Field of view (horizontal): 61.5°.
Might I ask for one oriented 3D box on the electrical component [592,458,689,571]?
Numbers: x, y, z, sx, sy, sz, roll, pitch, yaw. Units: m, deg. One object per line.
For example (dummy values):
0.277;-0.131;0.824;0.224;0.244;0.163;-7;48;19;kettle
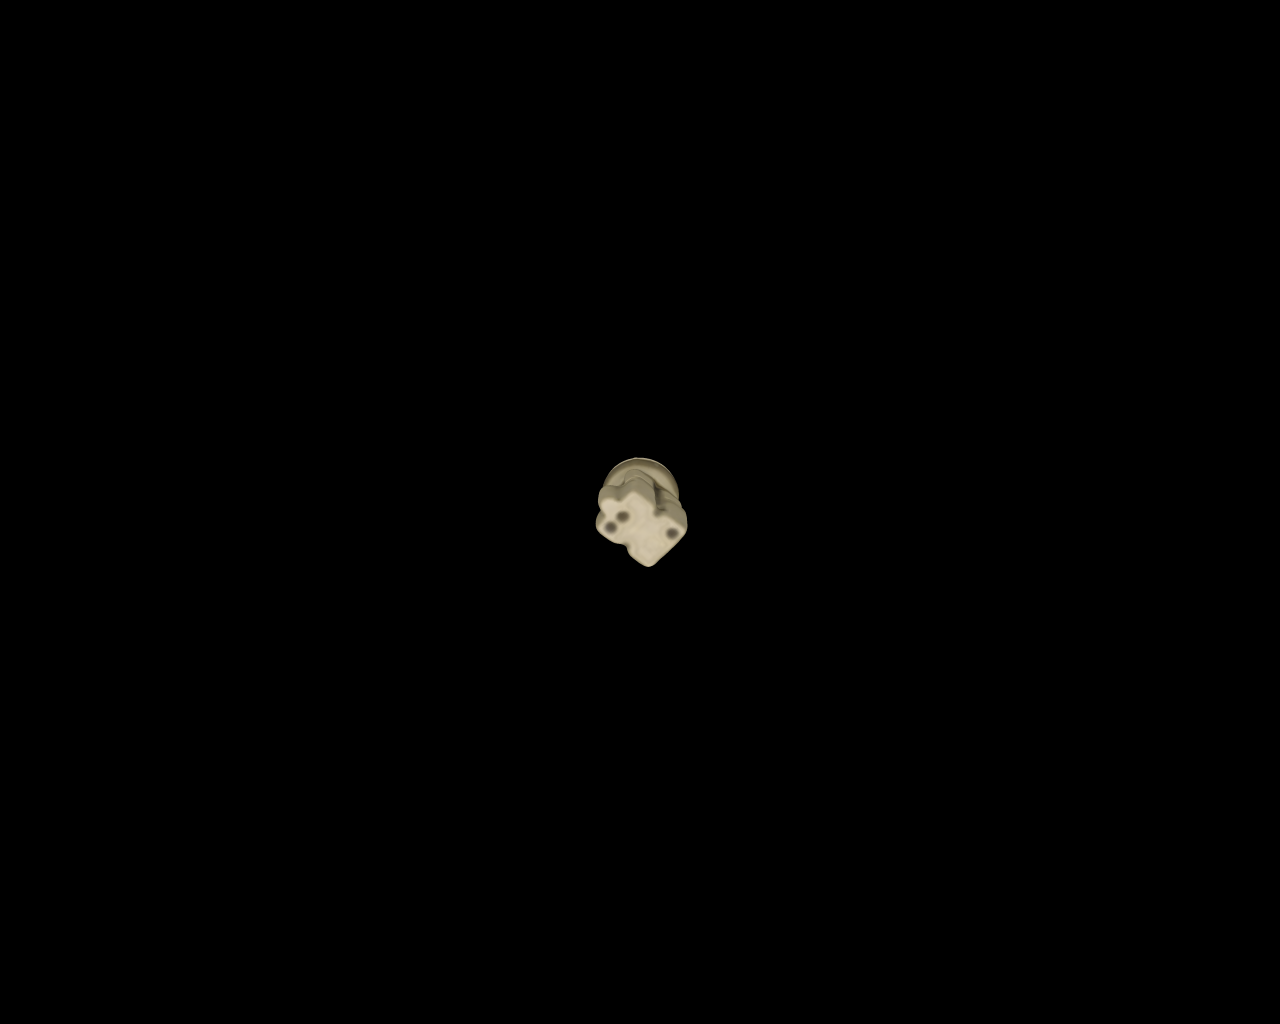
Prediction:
0.001;-0.003;0.650;0.066;0.048;0.055;38;22;-18;electrical component
